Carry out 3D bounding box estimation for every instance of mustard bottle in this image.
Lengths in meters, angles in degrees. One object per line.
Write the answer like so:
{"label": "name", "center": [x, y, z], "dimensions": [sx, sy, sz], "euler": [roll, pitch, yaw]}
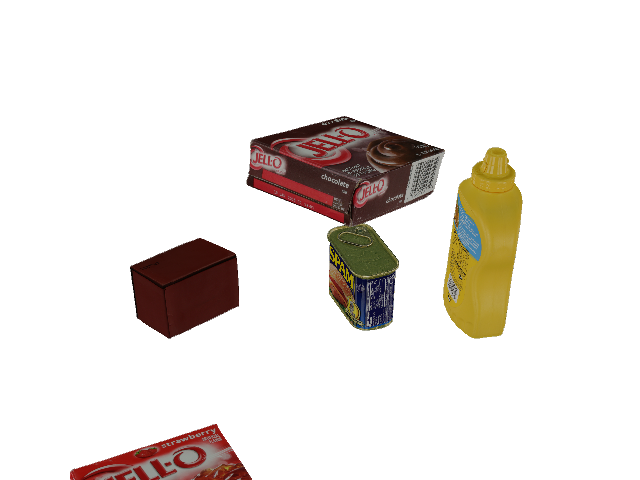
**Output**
{"label": "mustard bottle", "center": [0.160, -0.004, 1.046], "dimensions": [0.058, 0.192, 0.096], "euler": [-4, 35, -9]}

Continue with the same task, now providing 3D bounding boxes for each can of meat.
{"label": "can of meat", "center": [0.047, 0.043, 1.229], "dimensions": [0.057, 0.084, 0.102], "euler": [-13, 38, -18]}

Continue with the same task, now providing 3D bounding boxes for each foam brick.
{"label": "foam brick", "center": [-0.116, 0.039, 0.917], "dimensions": [0.078, 0.051, 0.053], "euler": [-24, 32, -35]}

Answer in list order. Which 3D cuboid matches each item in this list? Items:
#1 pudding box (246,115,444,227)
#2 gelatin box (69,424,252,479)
{"label": "pudding box", "center": [0.018, -0.050, 0.736], "dimensions": [0.090, 0.039, 0.113], "euler": [24, 25, 30]}
{"label": "gelatin box", "center": [-0.084, 0.141, 0.580], "dimensions": [0.089, 0.030, 0.073], "euler": [-14, 27, -21]}
